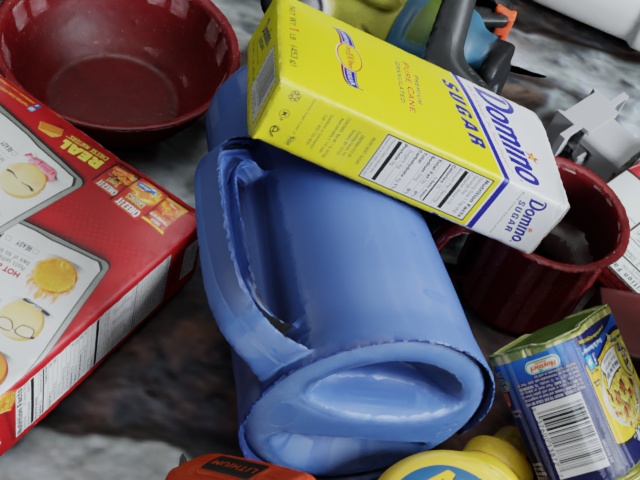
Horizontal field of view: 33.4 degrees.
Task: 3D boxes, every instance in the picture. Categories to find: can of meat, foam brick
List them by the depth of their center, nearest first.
[{"bbox_3d":[0.140,0.087,0.576,0.101,0.058,0.084,-13,81,-61],"label":"can of meat"},{"bbox_3d":[0.199,0.069,0.654,0.078,0.053,0.051,11,50,-5],"label":"foam brick"}]

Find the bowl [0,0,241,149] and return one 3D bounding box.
[{"bbox_3d":[-0.137,-0.113,0.714,0.162,0.055,0.162,7,50,-9],"label":"bowl"}]

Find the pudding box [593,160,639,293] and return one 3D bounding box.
[{"bbox_3d":[0.226,-0.005,0.717,0.113,0.039,0.090,-33,66,-14],"label":"pudding box"}]

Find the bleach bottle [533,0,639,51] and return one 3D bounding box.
[{"bbox_3d":[0.173,-0.247,0.902,0.251,0.068,0.102,21,50,6],"label":"bleach bottle"}]

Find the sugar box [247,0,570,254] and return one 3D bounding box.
[{"bbox_3d":[0.047,-0.064,0.581,0.176,0.048,0.093,19,38,-19],"label":"sugar box"}]

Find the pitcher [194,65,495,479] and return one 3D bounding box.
[{"bbox_3d":[-0.004,0.001,0.603,0.145,0.149,0.243,-5,50,-12],"label":"pitcher"}]

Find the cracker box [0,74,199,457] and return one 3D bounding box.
[{"bbox_3d":[-0.193,0.022,0.580,0.164,0.072,0.213,34,52,14],"label":"cracker box"}]

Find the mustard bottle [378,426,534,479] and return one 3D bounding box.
[{"bbox_3d":[0.058,0.164,0.536,0.096,0.058,0.191,37,51,8],"label":"mustard bottle"}]

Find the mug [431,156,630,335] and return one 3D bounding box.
[{"bbox_3d":[0.123,0.007,0.666,0.117,0.082,0.093,-1,52,-16],"label":"mug"}]

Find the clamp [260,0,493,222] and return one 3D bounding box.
[{"bbox_3d":[0.054,-0.104,0.717,0.165,0.036,0.210,-12,88,12],"label":"clamp"}]

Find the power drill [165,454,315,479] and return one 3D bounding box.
[{"bbox_3d":[-0.092,0.131,0.446,0.187,0.185,0.057,2,86,-37],"label":"power drill"}]

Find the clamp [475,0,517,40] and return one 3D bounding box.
[{"bbox_3d":[0.082,-0.220,0.866,0.171,0.039,0.120,24,68,1],"label":"clamp"}]
